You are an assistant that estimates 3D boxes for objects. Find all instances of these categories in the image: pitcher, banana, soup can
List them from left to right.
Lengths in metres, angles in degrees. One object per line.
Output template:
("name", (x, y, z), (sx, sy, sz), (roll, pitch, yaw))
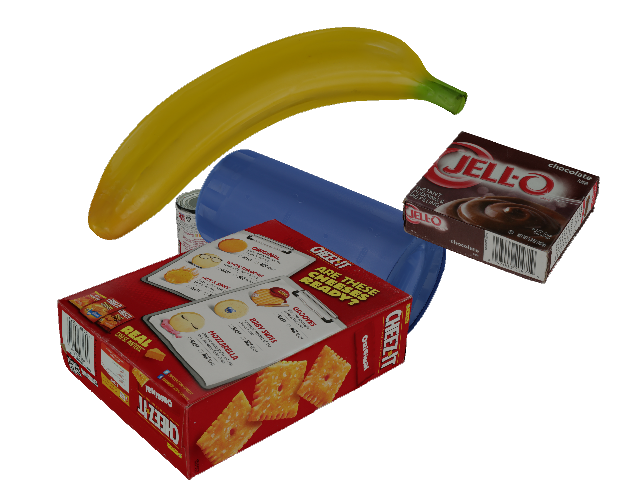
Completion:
("soup can", (-0.142, -0.004, 1.305), (0.068, 0.102, 0.068), (0, 26, 0))
("banana", (-0.028, -0.063, 0.518), (0.197, 0.070, 0.037), (-23, -38, -15))
("pitcher", (-0.010, 0.008, 1.066), (0.243, 0.145, 0.149), (27, 28, 26))

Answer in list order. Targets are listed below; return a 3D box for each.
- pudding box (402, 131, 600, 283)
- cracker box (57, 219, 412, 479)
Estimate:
("pudding box", (0.128, -0.026, 0.761), (0.114, 0.039, 0.089), (23, 51, 24))
("cracker box", (-0.063, 0.071, 0.805), (0.213, 0.072, 0.164), (-22, 38, -38))
